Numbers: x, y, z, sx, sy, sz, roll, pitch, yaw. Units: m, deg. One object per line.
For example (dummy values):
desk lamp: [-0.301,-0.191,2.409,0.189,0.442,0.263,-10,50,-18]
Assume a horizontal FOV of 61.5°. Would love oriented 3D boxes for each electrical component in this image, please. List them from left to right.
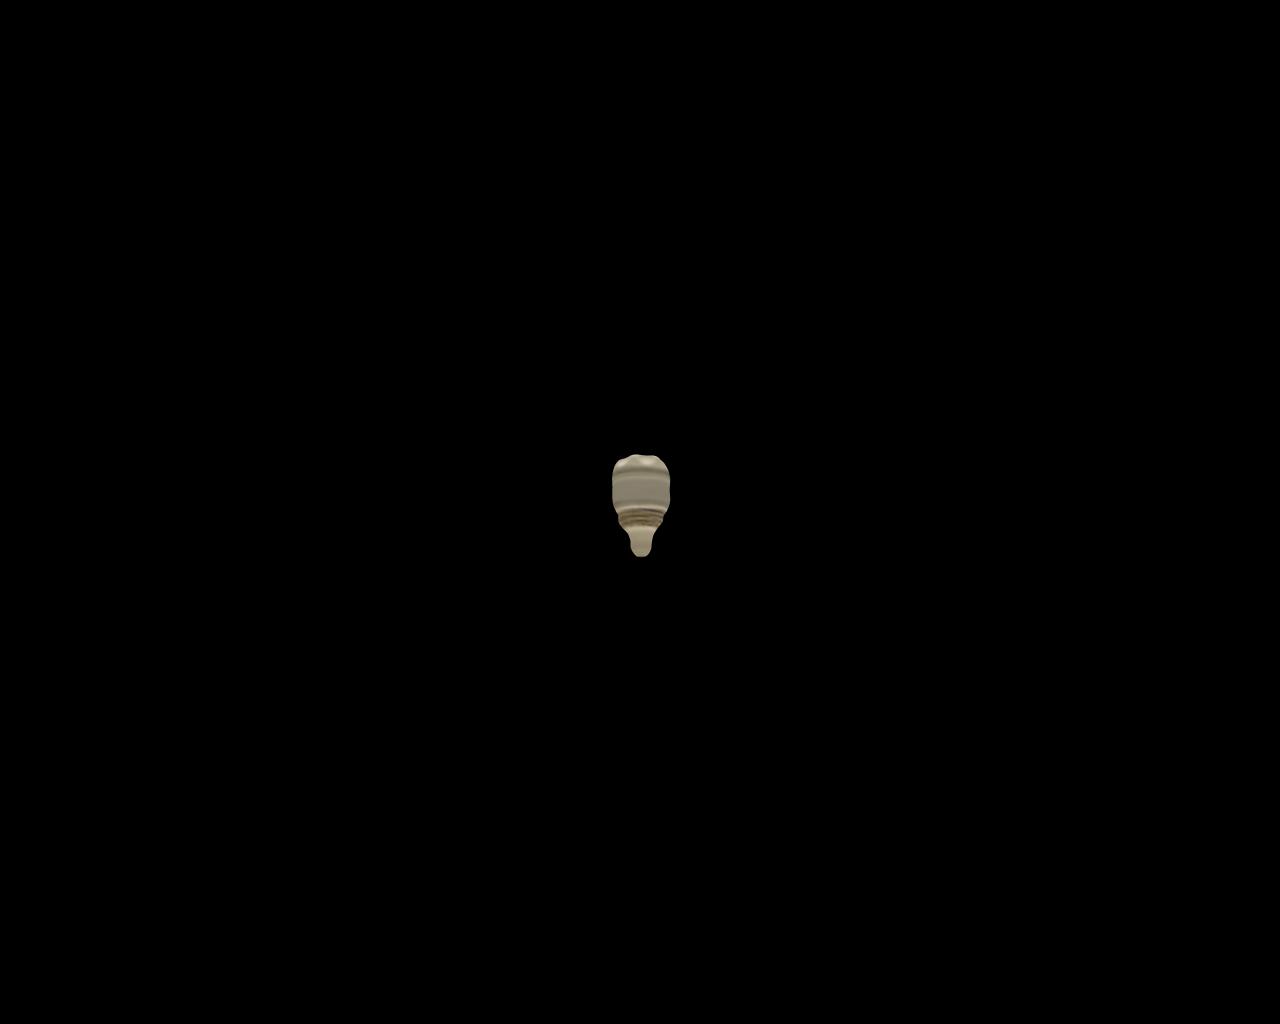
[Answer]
electrical component: [0.001,-0.003,0.650,0.035,0.061,0.035,0,-12,0]
